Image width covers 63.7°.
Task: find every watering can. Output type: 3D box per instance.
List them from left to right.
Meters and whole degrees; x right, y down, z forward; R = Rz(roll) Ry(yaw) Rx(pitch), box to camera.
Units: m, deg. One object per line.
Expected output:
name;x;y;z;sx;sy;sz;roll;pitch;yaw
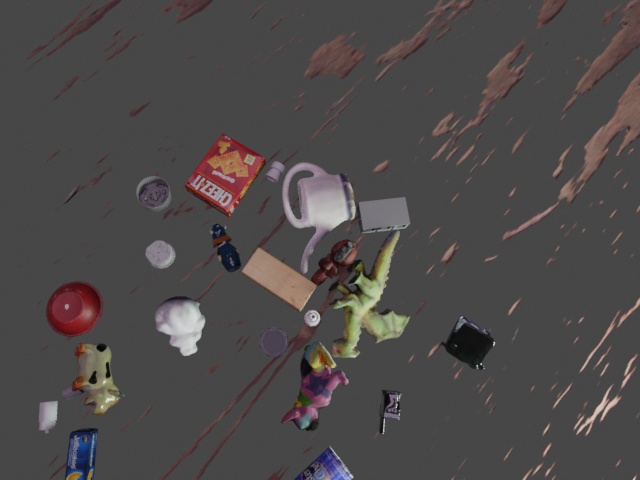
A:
watering can;0.005;-0.080;1.592;0.225;0.103;0.351;-9;77;-7

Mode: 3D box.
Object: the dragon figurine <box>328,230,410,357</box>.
dragon figurine;0.169;0.186;1.550;0.413;0.122;0.241;-43;99;-12

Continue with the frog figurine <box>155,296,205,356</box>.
frog figurine;-0.398;0.246;1.468;0.137;0.120;0.162;2;63;-23
